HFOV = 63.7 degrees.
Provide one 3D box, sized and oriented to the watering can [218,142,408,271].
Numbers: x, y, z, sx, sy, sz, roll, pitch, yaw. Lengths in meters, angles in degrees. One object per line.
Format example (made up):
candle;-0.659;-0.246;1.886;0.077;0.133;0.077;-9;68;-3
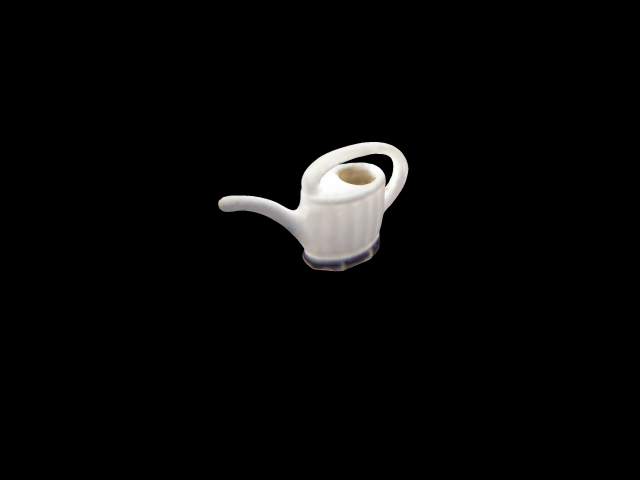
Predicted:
watering can;0.003;-0.043;0.850;0.350;0.219;0.106;-21;42;-25
